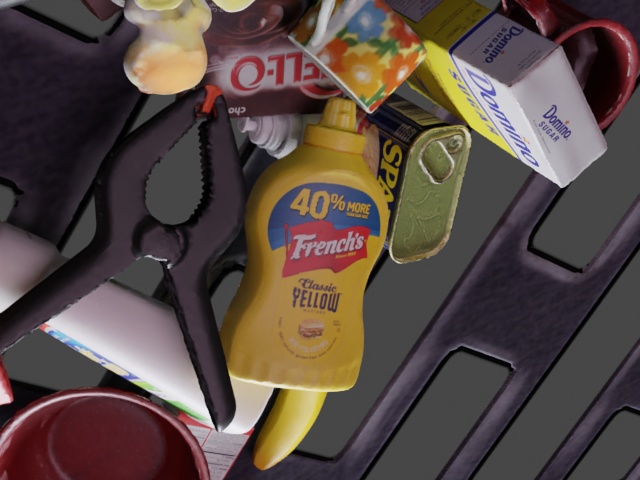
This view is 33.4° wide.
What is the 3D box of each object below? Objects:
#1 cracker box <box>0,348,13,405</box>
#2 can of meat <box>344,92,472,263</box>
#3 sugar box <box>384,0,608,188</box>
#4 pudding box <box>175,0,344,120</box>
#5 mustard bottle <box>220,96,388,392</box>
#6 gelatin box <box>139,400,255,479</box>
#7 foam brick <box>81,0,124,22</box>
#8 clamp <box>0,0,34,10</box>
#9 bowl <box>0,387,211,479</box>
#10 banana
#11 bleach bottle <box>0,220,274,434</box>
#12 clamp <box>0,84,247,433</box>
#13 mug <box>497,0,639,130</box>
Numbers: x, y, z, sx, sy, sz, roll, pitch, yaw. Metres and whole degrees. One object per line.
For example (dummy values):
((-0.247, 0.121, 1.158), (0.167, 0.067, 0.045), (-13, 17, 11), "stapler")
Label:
((-0.289, 0.036, 0.558), (0.213, 0.164, 0.072), (-16, 153, -15), "cracker box")
((0.052, -0.049, 0.754), (0.057, 0.084, 0.102), (-12, 125, -35), "can of meat")
((0.100, -0.109, 0.686), (0.048, 0.176, 0.093), (-40, 130, -1), "sugar box")
((-0.034, -0.127, 0.694), (0.113, 0.039, 0.090), (-6, 122, -25), "pudding box")
((-0.004, 0.001, 0.706), (0.096, 0.058, 0.192), (9, 96, -22), "mustard bottle")
((-0.106, 0.169, 0.849), (0.073, 0.030, 0.089), (18, 112, -35), "gelatin box")
((-0.115, -0.173, 0.613), (0.078, 0.051, 0.053), (-36, 129, -3), "foam brick")
((-0.210, -0.124, 0.556), (0.120, 0.039, 0.171), (35, 99, -16), "clamp")
((-0.159, 0.166, 0.783), (0.162, 0.055, 0.162), (-1, 112, -3), "bowl")
((-0.022, 0.102, 0.849), (0.069, 0.037, 0.198), (-4, 121, -6), "banana")
((-0.149, 0.051, 0.720), (0.250, 0.103, 0.068), (33, 77, -32), "bleach bottle")
((-0.093, 0.010, 0.654), (0.164, 0.036, 0.210), (27, 85, -20), "clamp")
((0.161, -0.135, 0.764), (0.093, 0.082, 0.117), (-41, 130, 1), "mug")
